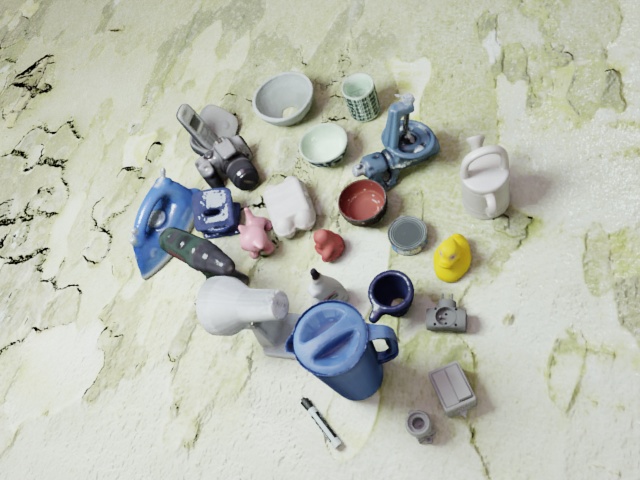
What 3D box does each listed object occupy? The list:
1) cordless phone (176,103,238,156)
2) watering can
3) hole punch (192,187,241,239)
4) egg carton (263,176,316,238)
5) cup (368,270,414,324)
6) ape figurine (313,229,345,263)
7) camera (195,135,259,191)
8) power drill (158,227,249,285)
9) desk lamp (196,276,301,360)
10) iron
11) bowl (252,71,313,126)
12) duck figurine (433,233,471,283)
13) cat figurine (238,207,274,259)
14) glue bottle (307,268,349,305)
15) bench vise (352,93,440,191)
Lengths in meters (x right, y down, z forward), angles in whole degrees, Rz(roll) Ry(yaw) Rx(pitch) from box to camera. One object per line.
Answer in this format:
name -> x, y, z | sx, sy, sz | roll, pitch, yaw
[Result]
cordless phone -> -0.294, -0.305, 1.473 | 0.094, 0.185, 0.147 | 4, 64, 19
watering can -> 0.336, -0.137, 1.182 | 0.101, 0.194, 0.172 | -30, 58, 0
hole punch -> -0.250, -0.065, 1.383 | 0.108, 0.091, 0.101 | -9, 60, 12
egg carton -> -0.071, -0.078, 1.348 | 0.107, 0.069, 0.150 | -24, 58, 3
cup -> 0.142, 0.130, 1.154 | 0.091, 0.095, 0.118 | 28, 73, 28
ape figurine -> 0.012, 0.005, 1.264 | 0.076, 0.092, 0.078 | -5, 61, 15
camera -> -0.226, -0.183, 1.435 | 0.143, 0.101, 0.136 | -36, 58, -4
power drill -> -0.238, 0.054, 1.244 | 0.228, 0.209, 0.076 | 24, 72, 27
desk lamp -> -0.116, 0.153, 1.150 | 0.202, 0.214, 0.118 | 3, 63, 19
iron -> -0.398, -0.044, 1.388 | 0.118, 0.142, 0.258 | 13, 67, 23
bowl -> -0.088, -0.357, 1.504 | 0.167, 0.075, 0.167 | -7, 60, 13
duck figurine -> 0.269, 0.026, 1.177 | 0.077, 0.086, 0.105 | 17, 68, 24
cat figurine -> -0.153, -0.016, 1.311 | 0.067, 0.118, 0.127 | -17, 59, 8
glue bottle -> 0.007, 0.099, 1.166 | 0.078, 0.173, 0.037 | -43, 59, -8
bench vise -> 0.167, -0.209, 1.258 | 0.207, 0.220, 0.121 | -46, 59, -10
